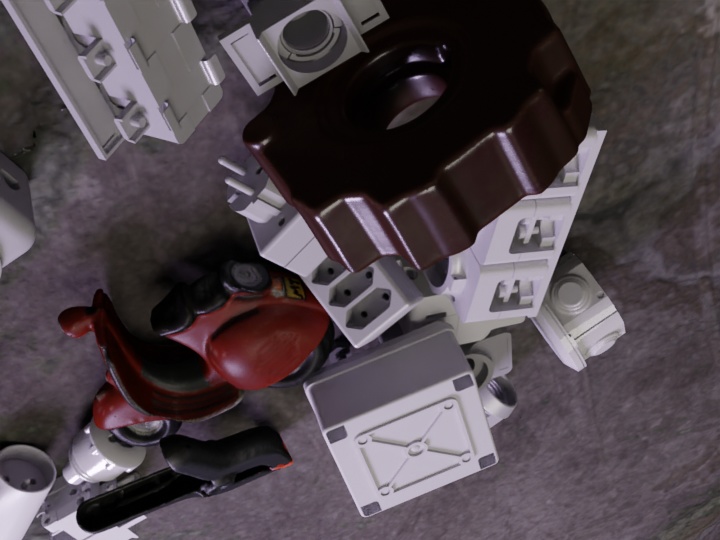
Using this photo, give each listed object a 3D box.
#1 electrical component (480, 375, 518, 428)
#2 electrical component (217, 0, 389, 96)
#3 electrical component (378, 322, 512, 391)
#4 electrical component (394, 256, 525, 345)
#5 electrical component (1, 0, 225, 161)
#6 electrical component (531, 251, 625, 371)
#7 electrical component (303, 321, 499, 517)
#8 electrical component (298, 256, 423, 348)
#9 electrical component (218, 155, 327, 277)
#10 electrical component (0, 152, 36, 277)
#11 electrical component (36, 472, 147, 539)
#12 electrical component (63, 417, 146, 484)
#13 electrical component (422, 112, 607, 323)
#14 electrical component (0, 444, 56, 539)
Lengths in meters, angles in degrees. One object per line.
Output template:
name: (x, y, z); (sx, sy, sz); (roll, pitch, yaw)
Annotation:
electrical component: (0.093, 0.107, 0.868); (0.066, 0.048, 0.055); (24, 127, -39)
electrical component: (-0.032, -0.133, 0.559); (0.081, 0.063, 0.042); (-29, 137, 5)
electrical component: (0.064, 0.061, 0.800); (0.089, 0.055, 0.050); (-18, 137, -7)
electrical component: (0.070, 0.015, 0.761); (0.089, 0.050, 0.055); (-11, 136, -13)
electrical component: (-0.118, -0.121, 0.524); (0.078, 0.063, 0.121); (-56, 146, -27)
electrical component: (0.155, 0.030, 0.794); (0.051, 0.080, 0.080); (-35, 137, 3)
electrical component: (0.030, 0.104, 0.742); (0.109, 0.056, 0.108); (-22, 132, -2)
electrical component: (0.000, 0.000, 0.705); (0.047, 0.083, 0.076); (-40, 173, 16)
electrical component: (-0.052, -0.045, 0.636); (0.077, 0.065, 0.047); (27, 118, -40)
electrical component: (-0.228, -0.019, 0.589); (0.095, 0.059, 0.053); (-33, 137, 9)
electrical component: (-0.207, 0.182, 0.813); (0.081, 0.042, 0.063); (-30, 133, 6)
electrical component: (-0.188, 0.132, 0.769); (0.062, 0.048, 0.048); (-37, 136, 26)
electrical component: (0.085, -0.050, 0.674); (0.062, 0.089, 0.150); (-5, 134, -19)
electrical component: (-0.267, 0.162, 0.763); (0.079, 0.044, 0.077); (13, 126, -33)
